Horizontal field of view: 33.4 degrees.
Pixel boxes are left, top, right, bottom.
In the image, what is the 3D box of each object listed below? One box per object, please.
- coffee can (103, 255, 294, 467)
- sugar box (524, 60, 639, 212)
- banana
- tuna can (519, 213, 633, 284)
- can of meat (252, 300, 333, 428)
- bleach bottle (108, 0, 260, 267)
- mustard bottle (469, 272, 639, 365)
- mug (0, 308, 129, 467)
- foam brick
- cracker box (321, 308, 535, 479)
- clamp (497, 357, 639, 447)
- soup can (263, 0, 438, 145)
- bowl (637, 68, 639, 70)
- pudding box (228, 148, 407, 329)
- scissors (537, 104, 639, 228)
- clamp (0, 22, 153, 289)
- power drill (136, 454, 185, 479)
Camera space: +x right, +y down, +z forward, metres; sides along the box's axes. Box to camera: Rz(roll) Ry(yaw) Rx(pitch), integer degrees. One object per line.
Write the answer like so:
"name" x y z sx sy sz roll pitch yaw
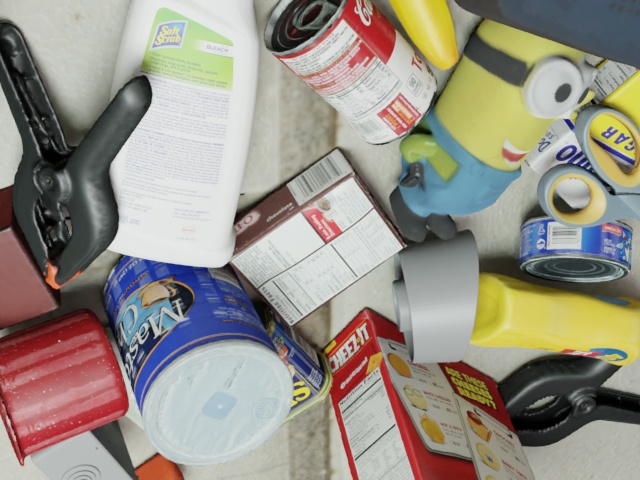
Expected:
"coffee can" -0.089 0.074 0.751 0.102 0.140 0.103 -12 125 -17
"sugar box" 0.238 -0.097 0.778 0.176 0.048 0.093 -44 125 17
"banana" 0.050 -0.191 0.643 0.037 0.070 0.198 -27 140 -11
"tuna can" 0.197 0.008 0.824 0.086 0.034 0.086 6 165 1
"can of meat" -0.055 0.105 0.849 0.102 0.057 0.084 -34 125 11
"bleach bottle" -0.078 -0.104 0.677 0.102 0.068 0.251 9 122 -15
"mustard bottle" 0.206 0.067 0.867 0.191 0.096 0.058 9 83 -22
"mug" -0.187 0.098 0.748 0.081 0.117 0.093 -20 91 -20
"foam brick" -0.218 0.014 0.735 0.051 0.053 0.078 -20 128 1
"cracker box" 0.094 0.175 0.840 0.164 0.214 0.072 31 115 -32
"clamp" 0.239 0.144 0.967 0.210 0.036 0.164 -23 127 0
"soup can" 0.021 -0.116 0.691 0.068 0.068 0.102 -39 127 15
"bowl" 0.253 -0.178 0.684 0.162 0.055 0.162 3 100 19
"pudding box" -0.005 0.001 0.786 0.113 0.039 0.090 -34 130 6
"scissors" 0.227 -0.010 0.779 0.096 0.016 0.201 -39 117 -2
"clamp" -0.168 -0.052 0.676 0.039 0.120 0.172 -27 145 -49
"power drill" -0.098 0.262 0.955 0.184 0.057 0.187 -37 127 14
